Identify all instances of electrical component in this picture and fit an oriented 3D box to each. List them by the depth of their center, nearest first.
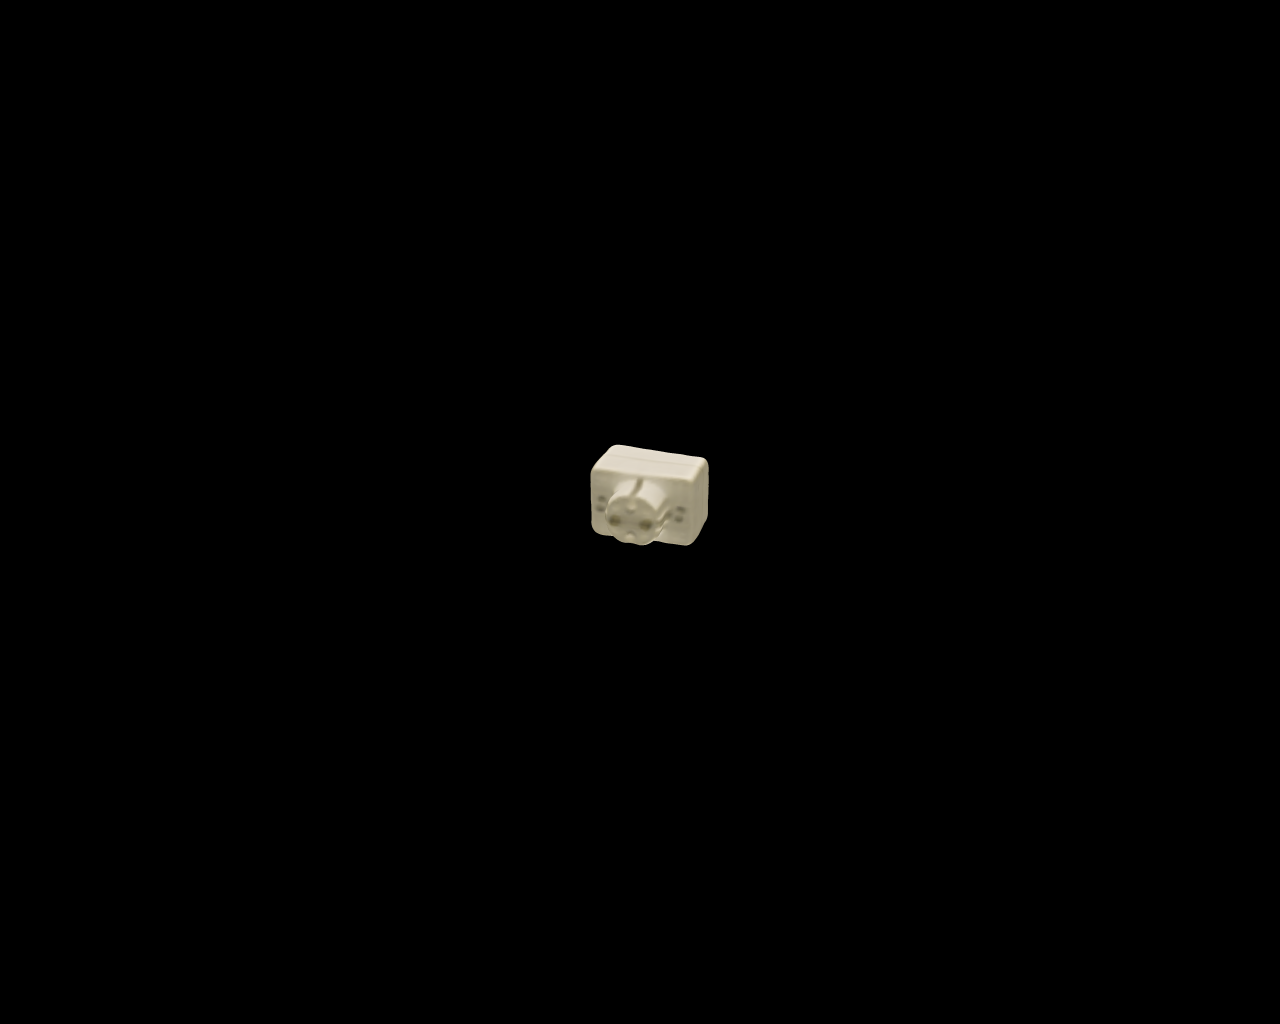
[{"bbox_3d":[0.001,-0.003,0.650,0.066,0.047,0.077,8,28,16],"label":"electrical component"}]
